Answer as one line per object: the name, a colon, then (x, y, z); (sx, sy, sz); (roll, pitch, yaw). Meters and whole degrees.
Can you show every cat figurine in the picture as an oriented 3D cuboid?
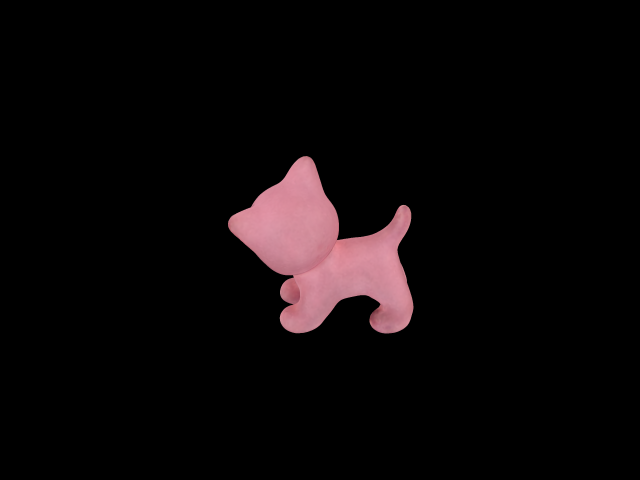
cat figurine: (0.004, 0.001, 0.400); (0.128, 0.118, 0.067); (-2, 27, -3)
